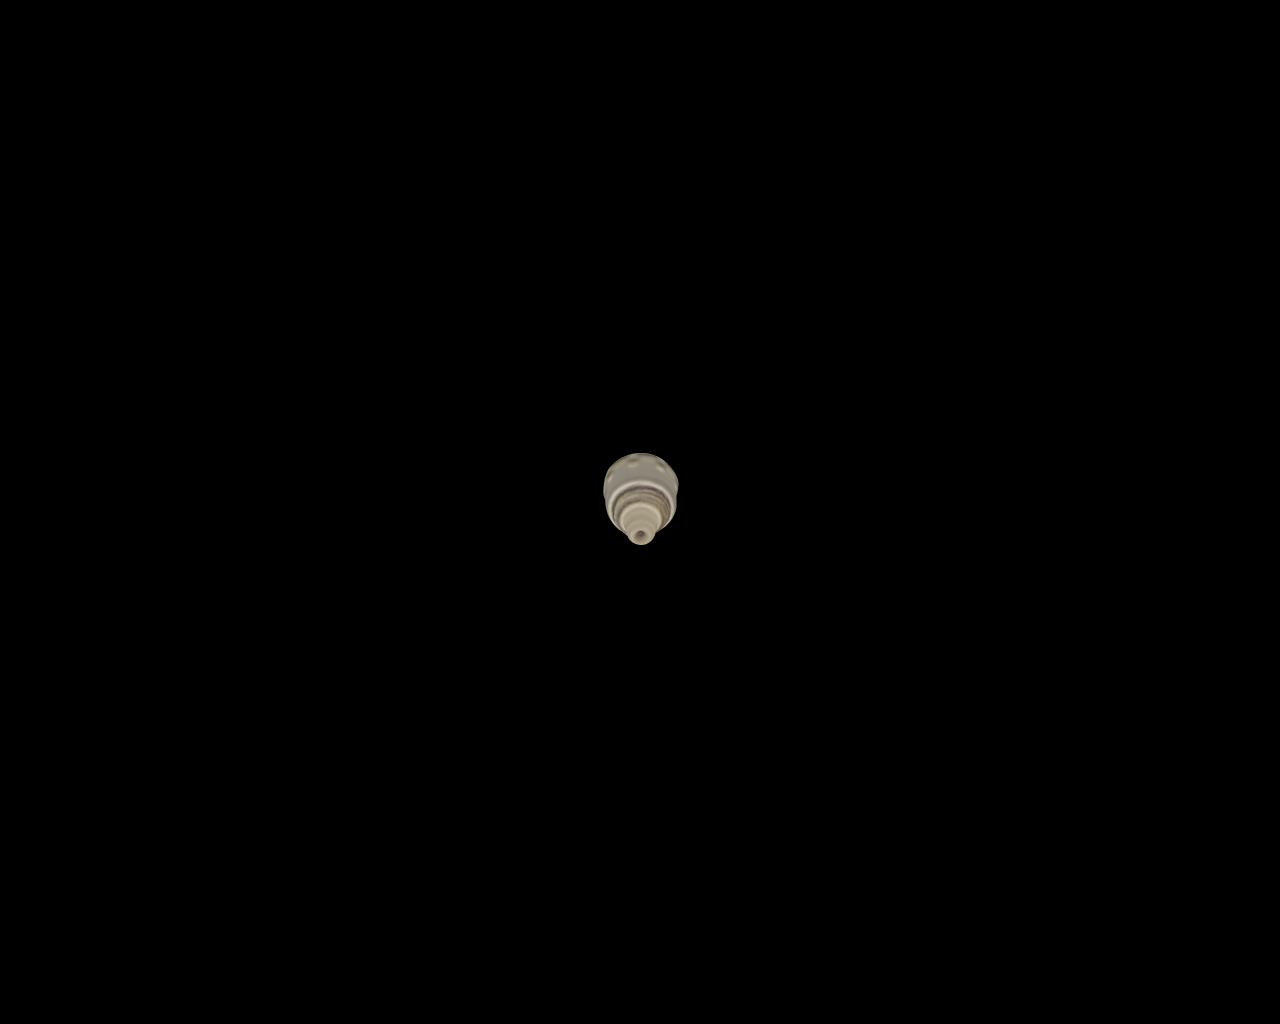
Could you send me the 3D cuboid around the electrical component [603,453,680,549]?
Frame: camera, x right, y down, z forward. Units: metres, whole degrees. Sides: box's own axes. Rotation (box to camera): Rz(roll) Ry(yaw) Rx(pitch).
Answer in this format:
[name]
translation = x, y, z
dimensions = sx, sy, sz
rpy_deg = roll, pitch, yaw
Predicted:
[electrical component]
translation = 0.001, -0.003, 0.650
dimensions = 0.048, 0.048, 0.062
rpy_deg = 0, 34, 0
